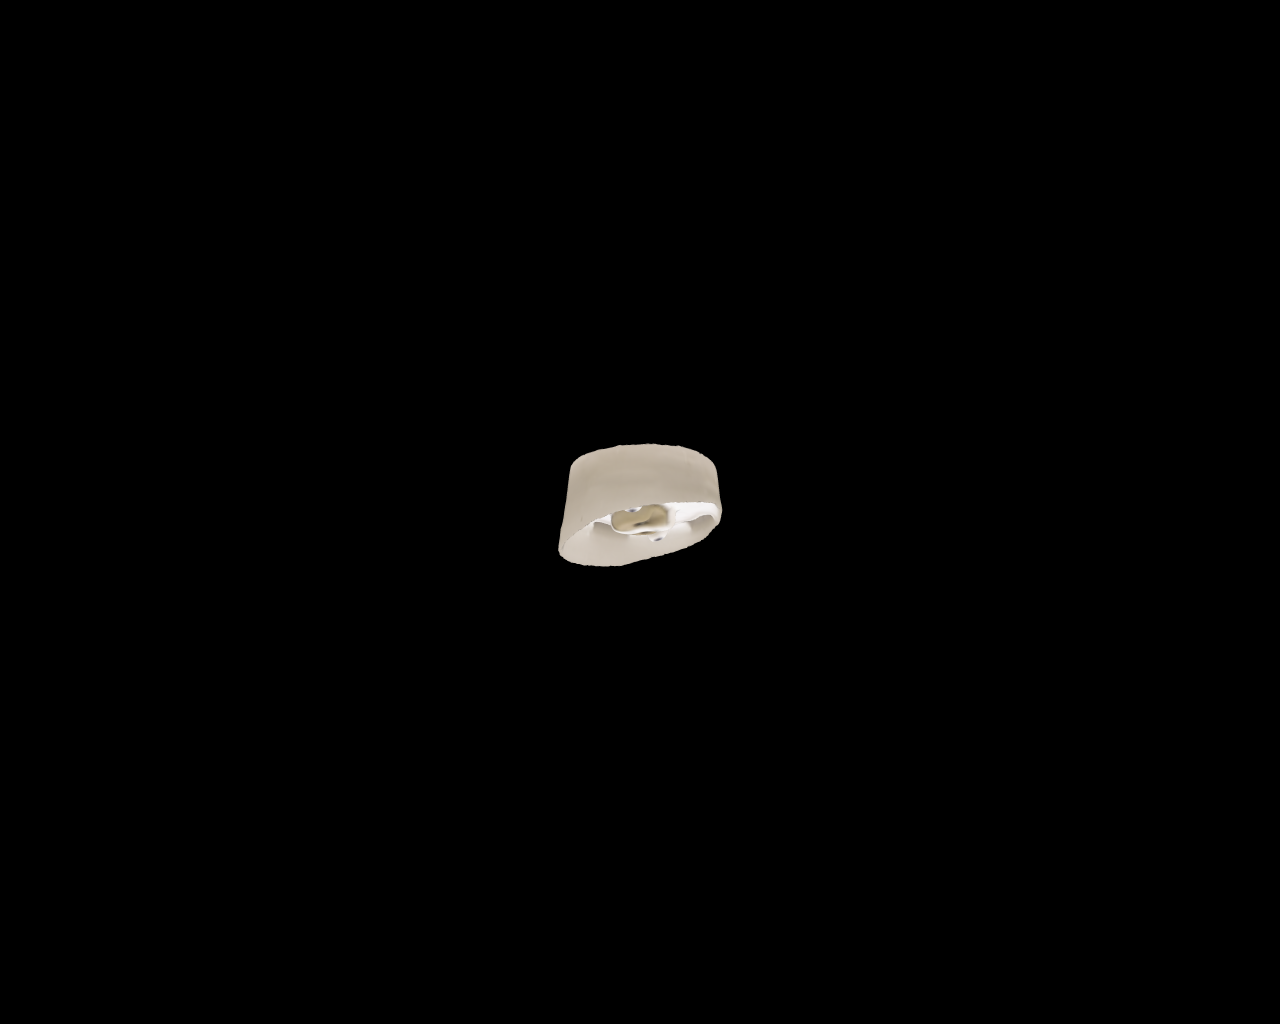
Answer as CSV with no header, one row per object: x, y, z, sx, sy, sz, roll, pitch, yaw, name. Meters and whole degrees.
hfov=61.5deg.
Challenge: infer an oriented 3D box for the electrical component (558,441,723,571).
0.001,-0.003,0.650,0.099,0.064,0.099,0,-18,0,electrical component
